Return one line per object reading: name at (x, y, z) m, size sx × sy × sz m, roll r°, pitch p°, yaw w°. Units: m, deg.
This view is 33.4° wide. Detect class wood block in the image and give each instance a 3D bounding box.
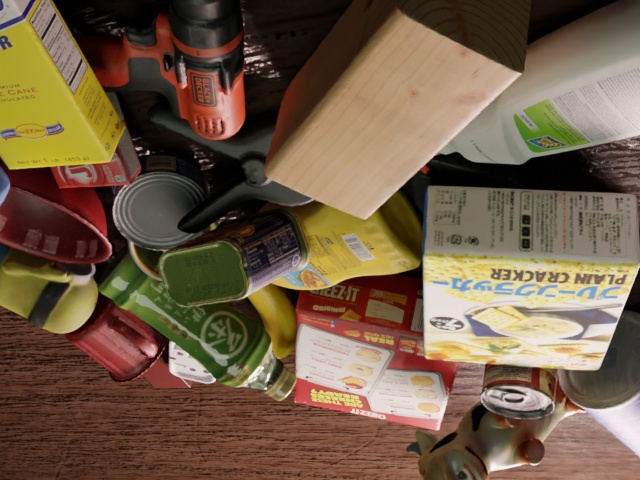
wood block at (0.047, -0.109, 0.733) m, size 0.090 × 0.090 × 0.206 m, roll 23°, pitch 147°, yaw -16°

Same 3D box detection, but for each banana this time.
banana at (-0.055, 0.080, 1.116) m, size 0.069 × 0.037 × 0.198 m, roll 8°, pitch 148°, yaw 5°

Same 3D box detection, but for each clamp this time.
clamp at (-0.058, -0.071, 0.869) m, size 0.172 × 0.039 × 0.120 m, roll -12°, pitch 124°, yaw 15°
clamp at (0.152, -0.026, 0.875) m, size 0.165 × 0.036 × 0.209 m, roll -14°, pitch 142°, yaw 34°

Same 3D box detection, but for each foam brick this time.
foam brick at (-0.180, 0.131, 1.225) m, size 0.051 × 0.053 × 0.078 m, roll -2°, pitch 145°, yaw 23°

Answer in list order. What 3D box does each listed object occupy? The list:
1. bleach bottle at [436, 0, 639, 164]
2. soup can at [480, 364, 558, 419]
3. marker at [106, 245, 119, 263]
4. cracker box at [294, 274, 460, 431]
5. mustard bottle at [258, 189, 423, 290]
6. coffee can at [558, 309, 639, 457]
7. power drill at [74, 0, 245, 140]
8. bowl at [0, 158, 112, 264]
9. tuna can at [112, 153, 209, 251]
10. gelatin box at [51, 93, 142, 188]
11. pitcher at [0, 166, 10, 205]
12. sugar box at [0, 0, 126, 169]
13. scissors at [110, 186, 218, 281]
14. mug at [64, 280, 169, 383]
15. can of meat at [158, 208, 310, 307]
bleach bottle at (0.172, -0.106, 0.722) m, size 0.251 × 0.068 × 0.102 m, roll -14°, pitch 139°, yaw 40°
soup can at (0.191, 0.109, 1.009) m, size 0.068 × 0.102 × 0.068 m, roll 9°, pitch 148°, yaw 6°
marker at (-0.261, -0.004, 1.077) m, size 0.121 × 0.020 × 0.020 m, roll 21°, pitch 147°, yaw -12°
cracker box at (0.059, 0.110, 1.091) m, size 0.164 × 0.072 × 0.214 m, roll 11°, pitch 149°, yaw 5°
mustard bottle at (-0.006, 0.001, 0.953) m, size 0.192 × 0.058 × 0.096 m, roll -15°, pitch 129°, yaw 37°
coffee can at (0.308, 0.144, 1.021) m, size 0.103 × 0.102 × 0.140 m, roll -17°, pitch 137°, yaw 39°
power drill at (-0.146, -0.151, 0.770) m, size 0.188 × 0.057 × 0.184 m, roll 10°, pitch 144°, yaw 7°
bowl at (-0.260, -0.037, 0.979) m, size 0.162 × 0.055 × 0.162 m, roll 13°, pitch 157°, yaw 6°
tuna can at (-0.139, -0.034, 0.942) m, size 0.086 × 0.034 × 0.086 m, roll -4°, pitch 128°, yaw -5°
gelatin box at (-0.197, -0.087, 0.887) m, size 0.073 × 0.030 × 0.089 m, roll -1°, pitch 123°, yaw 23°
pitcher at (-0.333, -0.107, 0.782) m, size 0.149 × 0.144 × 0.242 m, roll -16°, pitch 118°, yaw 40°
sugar box at (-0.215, -0.125, 0.741) m, size 0.093 × 0.048 × 0.176 m, roll -3°, pitch 141°, yaw 21°
scissors at (-0.157, -0.047, 0.967) m, size 0.096 × 0.016 × 0.201 m, roll -18°, pitch 125°, yaw 0°
mug at (-0.215, 0.097, 1.142) m, size 0.081 × 0.093 × 0.117 m, roll 44°, pitch 167°, yaw -33°
can of meat at (-0.074, 0.017, 0.908) m, size 0.102 × 0.083 × 0.057 m, roll -11°, pitch 101°, yaw 38°
